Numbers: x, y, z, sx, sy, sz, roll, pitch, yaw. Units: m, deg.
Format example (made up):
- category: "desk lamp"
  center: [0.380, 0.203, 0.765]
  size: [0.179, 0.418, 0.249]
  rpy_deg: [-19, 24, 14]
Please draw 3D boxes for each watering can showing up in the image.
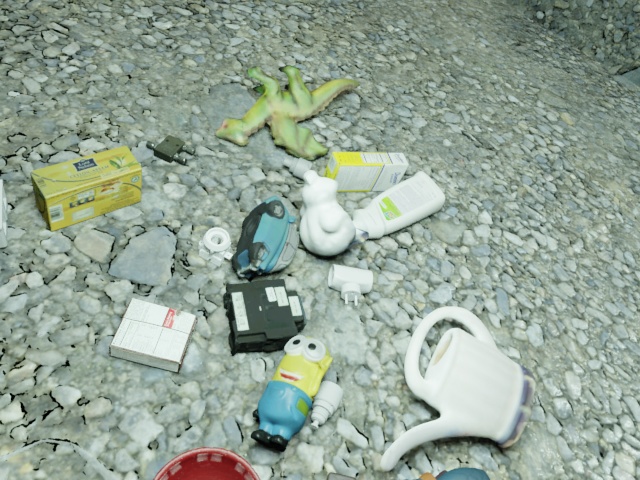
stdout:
- category: "watering can"
  center: [0.233, 0.263, 0.850]
  size: [0.225, 0.101, 0.355]
  rpy_deg: [29, 48, 4]

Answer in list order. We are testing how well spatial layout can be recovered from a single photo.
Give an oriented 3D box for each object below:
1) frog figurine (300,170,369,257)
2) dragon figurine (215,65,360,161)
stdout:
- category: "frog figurine"
  center: [0.003, -0.050, 0.990]
  size: [0.123, 0.156, 0.139]
  rpy_deg: [-38, 32, -8]
- category: "dragon figurine"
  center: [-0.052, -0.294, 1.239]
  size: [0.412, 0.120, 0.246]
  rpy_deg: [-8, 72, -23]
